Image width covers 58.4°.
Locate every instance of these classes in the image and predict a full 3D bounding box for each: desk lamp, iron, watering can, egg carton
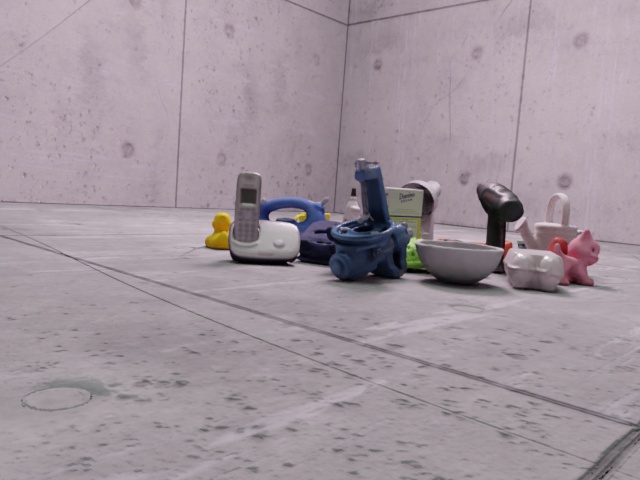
[{"bbox_3d":[0.319,-0.079,1.766,0.117,0.213,0.204,7,6,29],"label":"desk lamp"},{"bbox_3d":[-0.095,-0.048,1.477,0.258,0.141,0.119,5,5,4],"label":"iron"},{"bbox_3d":[0.566,-0.018,1.396,0.173,0.194,0.100,2,6,-25],"label":"watering can"},{"bbox_3d":[0.418,0.057,1.127,0.107,0.069,0.150,5,5,12],"label":"egg carton"}]

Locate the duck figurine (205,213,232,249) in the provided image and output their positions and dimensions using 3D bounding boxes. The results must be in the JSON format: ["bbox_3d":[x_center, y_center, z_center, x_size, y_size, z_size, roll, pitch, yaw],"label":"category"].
[{"bbox_3d":[-0.238,-0.023,1.391,0.078,0.086,0.104,3,5,-17],"label":"duck figurine"}]

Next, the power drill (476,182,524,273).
[{"bbox_3d":[0.405,-0.033,1.342,0.075,0.208,0.229,4,5,-4],"label":"power drill"}]

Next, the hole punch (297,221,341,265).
[{"bbox_3d":[0.012,0.004,1.254,0.108,0.091,0.101,6,5,24],"label":"hole punch"}]

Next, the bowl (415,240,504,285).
[{"bbox_3d":[0.265,0.045,1.101,0.167,0.075,0.167,4,5,0],"label":"bowl"}]

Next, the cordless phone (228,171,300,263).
[{"bbox_3d":[-0.112,-0.045,1.178,0.148,0.185,0.094,3,5,-13],"label":"cordless phone"}]

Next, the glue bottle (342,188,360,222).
[{"bbox_3d":[0.100,-0.077,1.787,0.037,0.173,0.078,1,6,-29],"label":"glue bottle"}]

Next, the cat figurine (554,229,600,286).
[{"bbox_3d":[0.540,0.034,1.212,0.128,0.118,0.067,2,5,-22],"label":"cat figurine"}]

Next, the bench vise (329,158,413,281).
[{"bbox_3d":[0.097,-0.039,1.077,0.121,0.220,0.208,7,6,25],"label":"bench vise"}]

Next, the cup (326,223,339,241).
[{"bbox_3d":[0.060,0.015,1.151,0.118,0.095,0.091,0,6,-37],"label":"cup"}]

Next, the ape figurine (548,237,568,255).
[{"bbox_3d":[0.538,0.040,1.295,0.076,0.092,0.078,4,5,-3],"label":"ape figurine"}]
